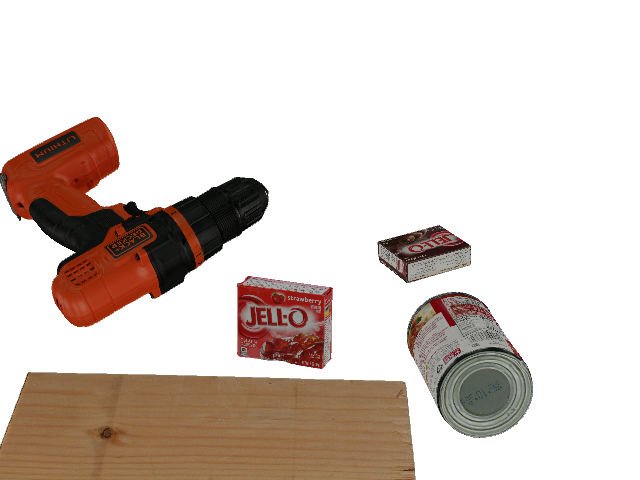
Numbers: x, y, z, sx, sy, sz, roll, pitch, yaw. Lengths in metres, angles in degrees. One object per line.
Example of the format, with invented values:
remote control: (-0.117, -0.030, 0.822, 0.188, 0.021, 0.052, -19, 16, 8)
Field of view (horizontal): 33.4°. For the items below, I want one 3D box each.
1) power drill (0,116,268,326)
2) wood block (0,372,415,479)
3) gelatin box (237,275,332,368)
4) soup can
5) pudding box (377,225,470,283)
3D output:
power drill: (-0.158, -0.029, 0.856, 0.184, 0.057, 0.188, -31, 45, -22)
wood block: (-0.057, 0.132, 0.566, 0.206, 0.090, 0.091, 2, 33, 0)
gelatin box: (-0.034, 0.076, 0.999, 0.089, 0.073, 0.030, 7, 17, 18)
soup can: (0.104, 0.086, 0.757, 0.068, 0.068, 0.102, 0, 19, -7)
pudding box: (0.155, 0.019, 1.595, 0.113, 0.039, 0.090, -17, 26, -20)
